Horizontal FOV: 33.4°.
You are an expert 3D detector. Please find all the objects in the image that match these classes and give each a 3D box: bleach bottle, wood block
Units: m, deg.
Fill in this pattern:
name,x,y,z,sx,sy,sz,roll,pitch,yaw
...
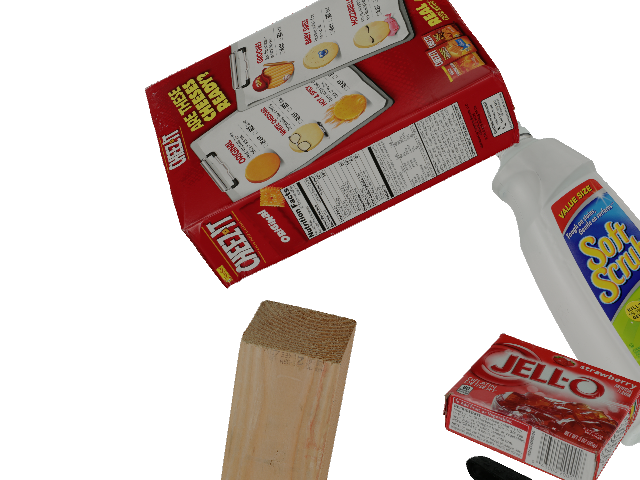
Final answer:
name,x,y,z,sx,sy,sz,roll,pitch,yaw
bleach bottle,0.193,0.016,0.774,0.102,0.251,0.068,-21,-27,-18
wood block,-0.033,0.171,0.968,0.090,0.206,0.090,12,23,6

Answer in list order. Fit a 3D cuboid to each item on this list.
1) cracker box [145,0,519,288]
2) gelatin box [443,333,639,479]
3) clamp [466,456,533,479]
name,x,y,z,sx,sy,sz,roll,pitch,yaw
cracker box,0.003,-0.083,0.709,0.214,0.072,0.164,-27,43,4
gelatin box,0.124,0.092,0.594,0.089,0.030,0.073,20,33,28
clamp,0.200,0.240,0.848,0.210,0.036,0.164,0,33,24
